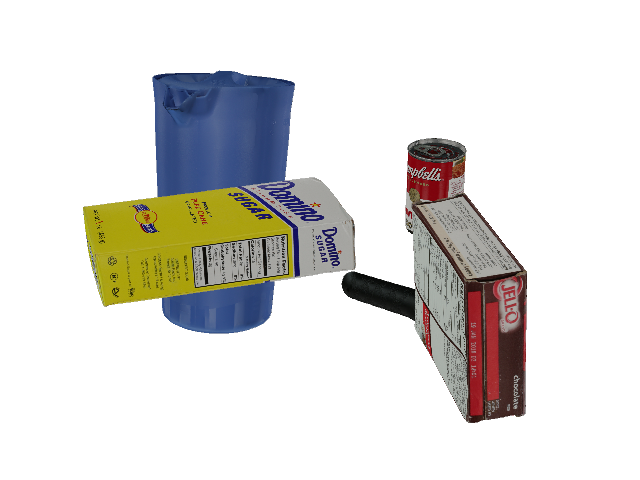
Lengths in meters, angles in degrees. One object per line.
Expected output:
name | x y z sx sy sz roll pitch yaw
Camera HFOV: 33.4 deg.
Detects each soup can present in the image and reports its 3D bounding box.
soup can | 0.134 -0.061 1.257 0.068 0.102 0.068 0 27 0

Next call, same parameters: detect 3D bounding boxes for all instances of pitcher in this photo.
pitcher | -0.091 -0.042 1.034 0.149 0.243 0.145 -1 15 -18

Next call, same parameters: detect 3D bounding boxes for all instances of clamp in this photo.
clamp | 0.117 0.058 0.988 0.172 0.039 0.120 32 43 33

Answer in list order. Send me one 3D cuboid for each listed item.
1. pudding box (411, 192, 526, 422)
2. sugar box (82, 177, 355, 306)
pudding box | 0.083 0.035 0.608 0.039 0.090 0.113 -8 26 -9
sugar box | -0.072 -0.003 0.747 0.176 0.048 0.093 -11 26 -13
